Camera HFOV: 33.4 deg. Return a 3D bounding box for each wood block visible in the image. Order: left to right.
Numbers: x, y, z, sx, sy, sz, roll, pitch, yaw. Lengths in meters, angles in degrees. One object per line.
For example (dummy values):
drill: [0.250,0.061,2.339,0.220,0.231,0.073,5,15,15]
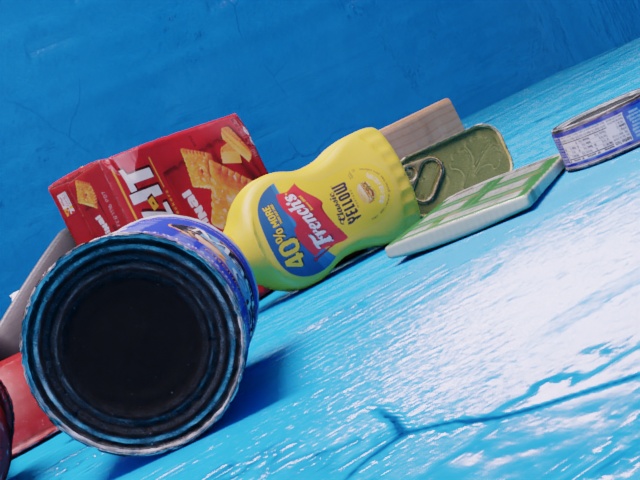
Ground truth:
wood block: [0.078,-0.074,1.116,0.091,0.090,0.205,-23,5,35]

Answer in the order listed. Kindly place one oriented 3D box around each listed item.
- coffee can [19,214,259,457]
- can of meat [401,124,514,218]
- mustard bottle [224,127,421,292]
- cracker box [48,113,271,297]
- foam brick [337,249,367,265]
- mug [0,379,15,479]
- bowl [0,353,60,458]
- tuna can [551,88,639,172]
coffee can: [-0.085,0.042,0.545,0.103,0.103,0.140,-25,4,1]
can of meat: [0.116,-0.061,0.967,0.102,0.057,0.084,-25,2,0]
mustard bottle: [-0.016,-0.013,0.860,0.191,0.096,0.058,-27,6,-22]
cracker box: [-0.111,-0.011,0.934,0.072,0.164,0.213,-25,3,32]
foam brick: [-0.006,0.001,0.929,0.078,0.053,0.051,-27,5,-16]
mug: [-0.203,0.096,0.571,0.117,0.093,0.082,-65,18,-8]
bowl: [-0.232,0.121,0.761,0.162,0.055,0.162,-26,4,2]
tuna can: [0.218,-0.084,0.798,0.086,0.034,0.086,-25,4,2]
